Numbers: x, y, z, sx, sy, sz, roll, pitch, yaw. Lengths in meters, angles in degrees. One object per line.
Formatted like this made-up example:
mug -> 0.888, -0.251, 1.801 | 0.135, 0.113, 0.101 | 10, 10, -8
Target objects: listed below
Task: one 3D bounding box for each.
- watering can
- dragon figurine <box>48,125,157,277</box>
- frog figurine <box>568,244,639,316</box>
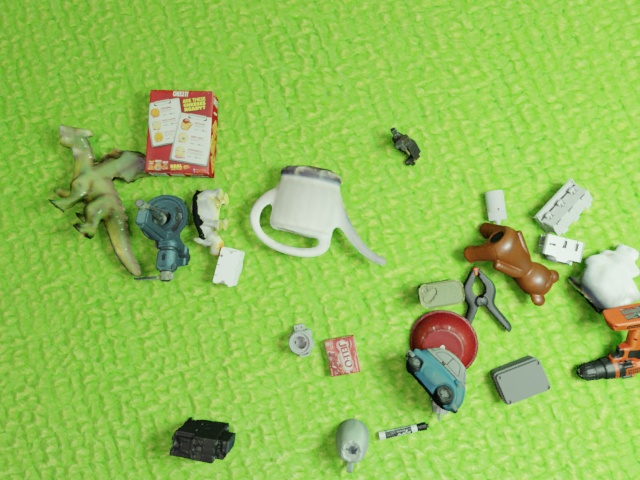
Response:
watering can -> 0.004, -0.063, 1.250 | 0.348, 0.103, 0.225 | 11, 85, 6
dragon figurine -> -0.526, -0.126, 1.310 | 0.410, 0.122, 0.244 | 44, 82, -3
frog figurine -> 0.674, 0.086, 1.180 | 0.158, 0.122, 0.139 | -44, 65, 12
